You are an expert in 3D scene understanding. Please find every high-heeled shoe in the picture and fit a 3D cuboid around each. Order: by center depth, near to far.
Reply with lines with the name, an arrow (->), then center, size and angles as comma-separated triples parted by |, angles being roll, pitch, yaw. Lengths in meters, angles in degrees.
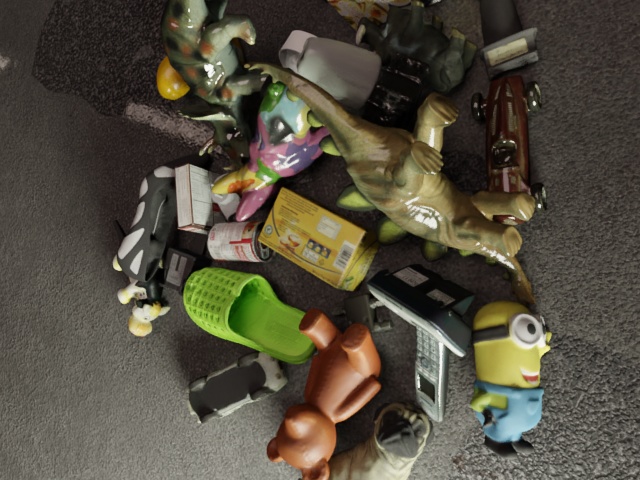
high-heeled shoe -> -0.271, -0.043, 0.967 | 0.249, 0.086, 0.145 | -40, 66, 0

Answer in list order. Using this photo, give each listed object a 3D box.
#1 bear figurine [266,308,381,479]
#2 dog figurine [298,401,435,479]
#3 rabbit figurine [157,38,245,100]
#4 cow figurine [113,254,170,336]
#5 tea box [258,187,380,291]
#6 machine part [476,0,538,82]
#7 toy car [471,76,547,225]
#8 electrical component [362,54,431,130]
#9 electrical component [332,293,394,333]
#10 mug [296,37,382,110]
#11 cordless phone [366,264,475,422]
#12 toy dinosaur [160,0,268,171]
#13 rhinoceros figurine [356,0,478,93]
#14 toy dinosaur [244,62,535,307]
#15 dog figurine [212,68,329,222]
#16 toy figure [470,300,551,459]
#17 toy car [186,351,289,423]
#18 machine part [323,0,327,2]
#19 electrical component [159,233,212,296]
bear figurine -> -0.004, 0.211, 0.727 | 0.120, 0.131, 0.196 | 16, 56, 45
dog figurine -> 0.054, 0.301, 0.739 | 0.173, 0.121, 0.190 | 13, 75, 29
rabbit figurine -> -0.239, -0.335, 0.988 | 0.173, 0.121, 0.162 | -32, 63, 24
cow figurine -> -0.323, 0.090, 1.008 | 0.098, 0.068, 0.167 | -22, 72, 20
tea box -> -0.002, -0.002, 0.823 | 0.170, 0.068, 0.098 | 32, 99, 32
machine part -> 0.249, -0.293, 0.735 | 0.084, 0.039, 0.139 | -21, 74, 35
toy car -> 0.244, -0.119, 0.703 | 0.089, 0.053, 0.202 | -3, 82, 34
electrical component -> 0.096, -0.171, 0.749 | 0.058, 0.134, 0.115 | 27, 60, 7
electrical component -> 0.061, 0.114, 0.795 | 0.094, 0.021, 0.063 | -15, 75, 28
mug -> 0.023, -0.250, 0.768 | 0.110, 0.107, 0.080 | -94, 29, -50
cordless phone -> 0.130, 0.138, 0.719 | 0.147, 0.089, 0.184 | 31, 130, 51
toy dinosaur -> -0.176, -0.293, 0.845 | 0.192, 0.404, 0.131 | -14, 45, 9
rhinoceros figurine -> 0.136, -0.282, 0.786 | 0.190, 0.073, 0.112 | 41, 114, 28
toy dinosaur -> 0.097, -0.081, 0.670 | 0.471, 0.105, 0.198 | 46, 149, -6
dog figurine -> -0.081, -0.136, 0.835 | 0.219, 0.191, 0.109 | -45, 68, 0
toy figure -> 0.225, 0.164, 0.654 | 0.089, 0.082, 0.180 | 5, 87, 30
toy car -> -0.142, 0.240, 0.880 | 0.202, 0.056, 0.073 | -30, 75, 25
machine part -> 0.038, -0.512, 0.867 | 0.201, 0.087, 0.201 | -32, 67, 22
electrical component -> -0.237, 0.039, 0.973 | 0.075, 0.047, 0.119 | 22, 96, 31
